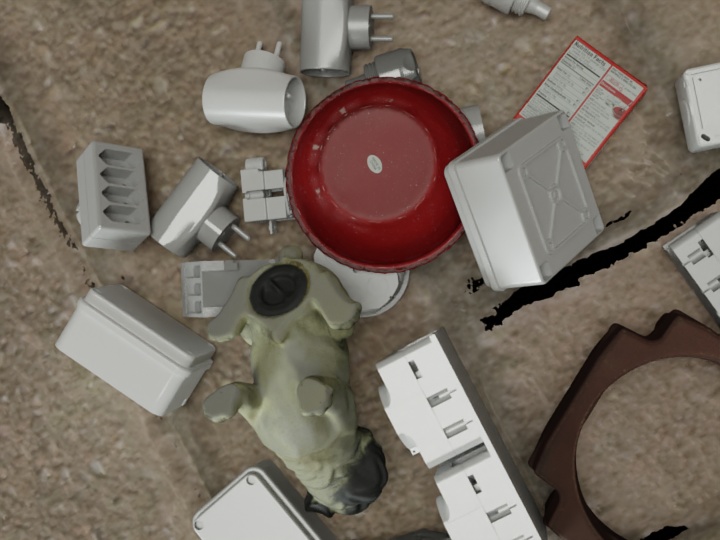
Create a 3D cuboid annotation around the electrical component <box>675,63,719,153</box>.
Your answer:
[{"bbox_3d":[0.305,-0.133,0.852,0.096,0.061,0.061,-11,88,8],"label":"electrical component"}]

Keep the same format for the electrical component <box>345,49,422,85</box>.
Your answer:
[{"bbox_3d":[0.019,-0.159,0.901,0.062,0.043,0.043,-15,88,9],"label":"electrical component"}]

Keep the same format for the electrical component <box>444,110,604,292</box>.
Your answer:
[{"bbox_3d":[0.130,-0.055,0.838,0.056,0.109,0.108,-8,110,43],"label":"electrical component"}]

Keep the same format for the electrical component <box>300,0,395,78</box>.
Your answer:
[{"bbox_3d":[-0.010,-0.204,0.905,0.079,0.043,0.077,2,90,8],"label":"electrical component"}]

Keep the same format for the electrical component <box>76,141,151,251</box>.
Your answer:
[{"bbox_3d":[-0.220,-0.055,0.927,0.076,0.047,0.083,-35,57,47],"label":"electrical component"}]

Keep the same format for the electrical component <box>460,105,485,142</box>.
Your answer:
[{"bbox_3d":[0.063,-0.108,0.895,0.081,0.043,0.043,-12,88,8],"label":"electrical component"}]

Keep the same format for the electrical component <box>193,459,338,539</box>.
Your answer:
[{"bbox_3d":[-0.077,0.226,0.907,0.078,0.057,0.113,-41,85,6],"label":"electrical component"}]

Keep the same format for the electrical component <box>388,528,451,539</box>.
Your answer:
[{"bbox_3d":[0.047,0.295,0.866,0.089,0.062,0.150,-9,88,-32],"label":"electrical component"}]

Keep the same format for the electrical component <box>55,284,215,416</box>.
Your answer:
[{"bbox_3d":[-0.188,0.065,0.912,0.113,0.078,0.057,33,97,7],"label":"electrical component"}]

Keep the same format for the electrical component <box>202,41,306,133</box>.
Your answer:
[{"bbox_3d":[-0.085,-0.160,0.913,0.077,0.043,0.079,5,71,22],"label":"electrical component"}]

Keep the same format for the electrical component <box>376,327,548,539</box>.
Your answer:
[{"bbox_3d":[0.080,0.144,0.861,0.060,0.105,0.186,-28,86,7],"label":"electrical component"}]

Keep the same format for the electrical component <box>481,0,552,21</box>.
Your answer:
[{"bbox_3d":[0.130,-0.226,0.890,0.061,0.035,0.035,30,94,4],"label":"electrical component"}]

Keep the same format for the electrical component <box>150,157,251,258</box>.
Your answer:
[{"bbox_3d":[-0.130,-0.042,0.921,0.079,0.044,0.077,38,95,6],"label":"electrical component"}]

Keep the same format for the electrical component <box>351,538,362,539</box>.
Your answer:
[{"bbox_3d":[0.002,0.266,0.904,0.040,0.040,0.078,-9,88,8],"label":"electrical component"}]

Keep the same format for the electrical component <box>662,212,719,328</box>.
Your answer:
[{"bbox_3d":[0.294,0.001,0.859,0.056,0.050,0.089,-35,86,7],"label":"electrical component"}]

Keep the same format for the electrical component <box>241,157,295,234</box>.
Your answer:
[{"bbox_3d":[-0.067,-0.064,0.912,0.055,0.048,0.066,-5,89,15],"label":"electrical component"}]

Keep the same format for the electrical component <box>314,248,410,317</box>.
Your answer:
[{"bbox_3d":[0.000,0.000,0.899,0.080,0.051,0.080,0,90,8],"label":"electrical component"}]
